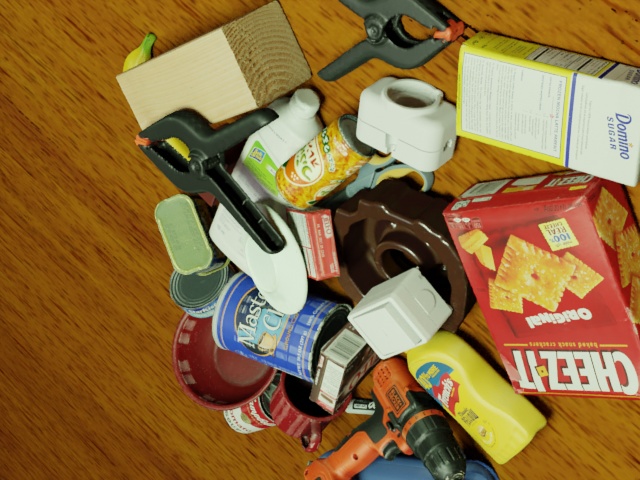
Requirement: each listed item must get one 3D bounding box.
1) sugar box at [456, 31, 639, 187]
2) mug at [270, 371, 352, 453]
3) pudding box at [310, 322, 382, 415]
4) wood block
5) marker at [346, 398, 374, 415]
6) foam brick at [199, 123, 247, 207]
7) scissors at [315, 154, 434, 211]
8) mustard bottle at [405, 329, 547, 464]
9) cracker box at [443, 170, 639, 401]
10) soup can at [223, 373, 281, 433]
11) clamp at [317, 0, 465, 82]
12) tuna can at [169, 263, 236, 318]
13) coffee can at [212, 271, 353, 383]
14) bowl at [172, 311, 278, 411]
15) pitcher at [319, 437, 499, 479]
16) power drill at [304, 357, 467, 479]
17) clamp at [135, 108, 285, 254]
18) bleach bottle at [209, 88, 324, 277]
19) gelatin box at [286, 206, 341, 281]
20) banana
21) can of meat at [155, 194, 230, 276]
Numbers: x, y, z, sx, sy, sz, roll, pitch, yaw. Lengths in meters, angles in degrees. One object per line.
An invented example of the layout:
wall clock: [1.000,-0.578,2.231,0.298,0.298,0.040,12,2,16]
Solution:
sugar box: [0.204,-0.117,0.928,0.176,0.048,0.093,20,131,30]
mug: [-0.014,0.210,1.342,0.082,0.093,0.117,119,148,-54]
pudding box: [0.038,0.132,1.224,0.039,0.113,0.090,32,137,21]
wood block: [-0.119,-0.179,1.170,0.207,0.090,0.091,-11,110,49]
marker: [0.078,0.208,1.314,0.121,0.020,0.020,-4,115,46]
foam brick: [-0.119,-0.089,1.266,0.053,0.051,0.078,45,139,15]
scissors: [0.037,-0.072,1.150,0.202,0.016,0.096,-4,115,46]
mustard bottle: [0.154,0.154,1.167,0.192,0.058,0.096,45,153,12]
cracker box: [0.227,0.045,1.004,0.164,0.072,0.213,-5,115,47]
soup can: [-0.079,0.222,1.444,0.102,0.068,0.068,-27,97,52]
clamp: [0.056,-0.196,1.022,0.172,0.039,0.120,23,134,32]
tuna can: [-0.149,0.057,1.376,0.086,0.086,0.033,21,162,34]
coffee can: [-0.043,0.104,1.279,0.140,0.102,0.103,18,130,27]
bowl: [-0.111,0.143,1.389,0.162,0.162,0.055,29,180,27]
pitcher: [0.094,0.310,1.299,0.243,0.149,0.144,-2,145,49]
power drill: [0.073,0.253,1.215,0.188,0.057,0.184,-51,38,17]
clamp: [-0.116,-0.075,1.141,0.210,0.036,0.164,16,123,38]
bleach bottle: [-0.048,-0.067,1.205,0.102,0.068,0.251,41,137,12]
gelatin box: [-0.008,0.001,1.149,0.089,0.030,0.073,-166,66,-72]
banana: [-0.195,-0.151,1.308,0.070,0.037,0.198,-3,115,47]
can of meat: [-0.158,-0.007,1.317,0.057,0.084,0.102,-22,87,8]
